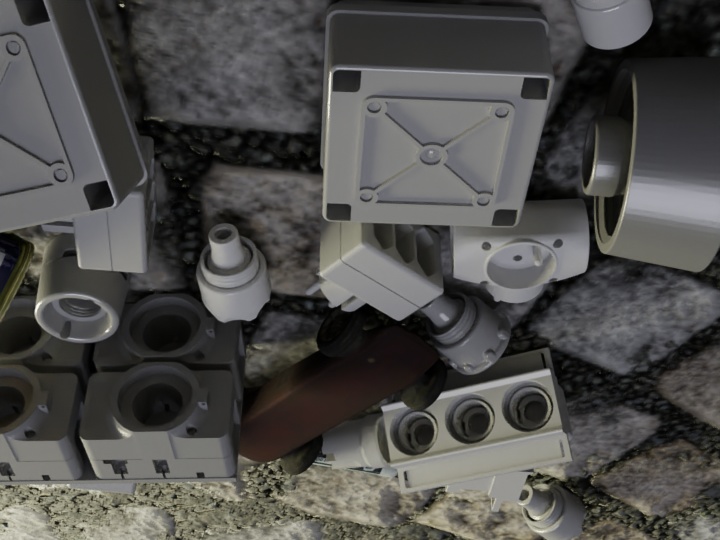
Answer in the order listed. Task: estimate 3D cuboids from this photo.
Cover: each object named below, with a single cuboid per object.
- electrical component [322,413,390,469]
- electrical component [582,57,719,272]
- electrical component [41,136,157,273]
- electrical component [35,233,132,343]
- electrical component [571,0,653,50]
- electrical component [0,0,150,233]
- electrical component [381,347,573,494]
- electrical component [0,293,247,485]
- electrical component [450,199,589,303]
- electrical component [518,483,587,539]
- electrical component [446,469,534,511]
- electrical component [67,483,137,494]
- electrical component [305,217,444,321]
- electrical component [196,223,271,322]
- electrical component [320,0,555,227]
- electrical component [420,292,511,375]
[{"bbox_3d":[-0.001,0.130,0.808,0.046,0.040,0.040,-12,139,22],"label":"electrical component"},{"bbox_3d":[0.145,-0.055,0.541,0.060,0.108,0.108,5,140,2],"label":"electrical component"},{"bbox_3d":[-0.156,-0.039,0.600,0.077,0.047,0.065,4,139,-5],"label":"electrical component"},{"bbox_3d":[-0.170,0.012,0.659,0.055,0.047,0.055,0,140,0],"label":"electrical component"},{"bbox_3d":[0.113,-0.134,0.496,0.044,0.044,0.065,-15,142,16],"label":"electrical component"},{"bbox_3d":[-0.172,-0.077,0.518,0.109,0.056,0.108,-10,112,11],"label":"electrical component"},{"bbox_3d":[0.085,0.109,0.762,0.121,0.078,0.063,-15,160,16],"label":"electrical component"},{"bbox_3d":[-0.172,0.075,0.689,0.186,0.105,0.060,-1,140,1],"label":"electrical component"},{"bbox_3d":[0.093,-0.007,0.642,0.077,0.044,0.079,-2,140,2],"label":"electrical component"},{"bbox_3d":[0.153,0.196,0.883,0.043,0.043,0.062,-31,130,31],"label":"electrical component"},{"bbox_3d":[0.097,0.147,0.825,0.064,0.042,0.081,4,139,-3],"label":"electrical component"},{"bbox_3d":[-0.177,0.108,0.765,0.047,0.065,0.076,7,110,-9],"label":"electrical component"},{"bbox_3d":[0.000,0.000,0.647,0.066,0.047,0.077,31,131,-31],"label":"electrical component"},{"bbox_3d":[-0.078,-0.001,0.648,0.043,0.043,0.062,-3,138,3],"label":"electrical component"},{"bbox_3d":[0.035,-0.077,0.549,0.109,0.056,0.108,2,140,-3],"label":"electrical component"},{"bbox_3d":[0.063,0.034,0.691,0.048,0.048,0.062,-31,124,31],"label":"electrical component"}]
